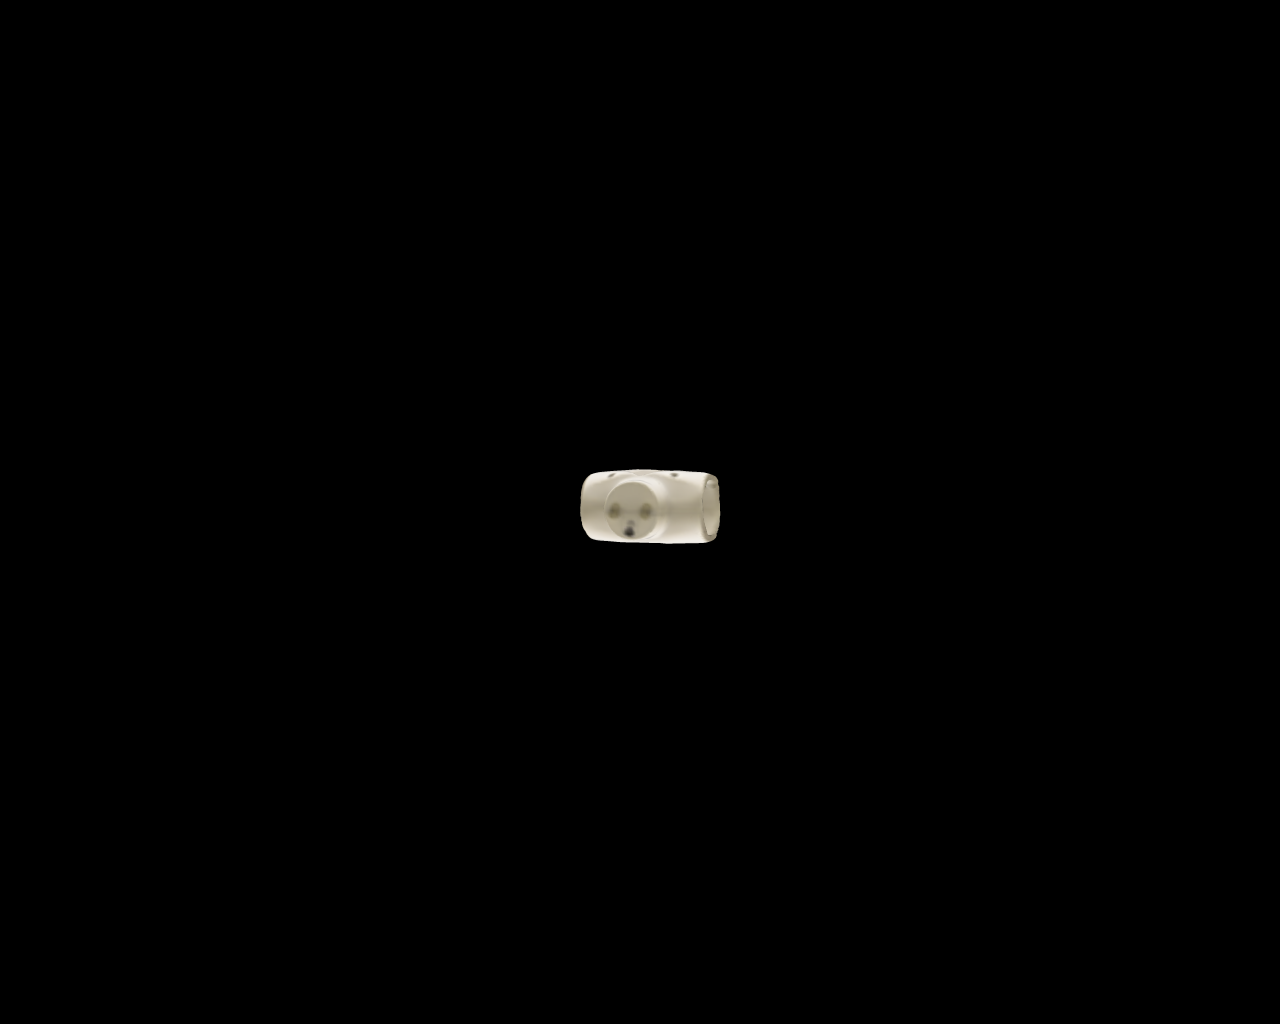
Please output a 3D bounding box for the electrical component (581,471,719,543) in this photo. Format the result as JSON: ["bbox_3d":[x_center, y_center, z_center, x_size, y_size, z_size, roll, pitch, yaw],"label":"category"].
[{"bbox_3d":[0.001,-0.003,0.650,0.077,0.043,0.079,1,4,20],"label":"electrical component"}]
